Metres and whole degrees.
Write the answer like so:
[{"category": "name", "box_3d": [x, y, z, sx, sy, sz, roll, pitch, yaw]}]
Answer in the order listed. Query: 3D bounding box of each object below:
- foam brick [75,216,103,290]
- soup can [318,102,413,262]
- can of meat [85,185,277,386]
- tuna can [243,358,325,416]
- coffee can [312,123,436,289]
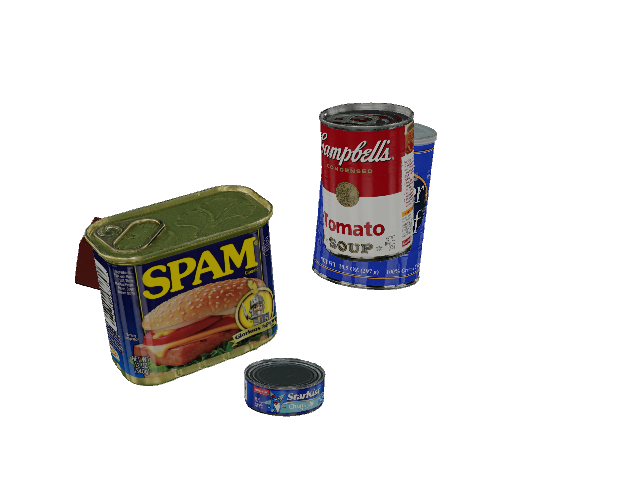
[{"category": "foam brick", "box_3d": [-0.199, 0.020, 1.064, 0.078, 0.051, 0.053, 16, 33, 1]}, {"category": "soup can", "box_3d": [0.034, -0.043, 0.778, 0.068, 0.102, 0.068, -2, 21, 0]}, {"category": "can of meat", "box_3d": [-0.075, 0.025, 0.606, 0.102, 0.084, 0.058, -18, 30, -25]}, {"category": "tuna can", "box_3d": [-0.038, 0.154, 1.125, 0.086, 0.034, 0.086, 1, 14, -1]}, {"category": "coffee can", "box_3d": [0.049, -0.037, 0.988, 0.103, 0.140, 0.103, 5, 16, -2]}]
